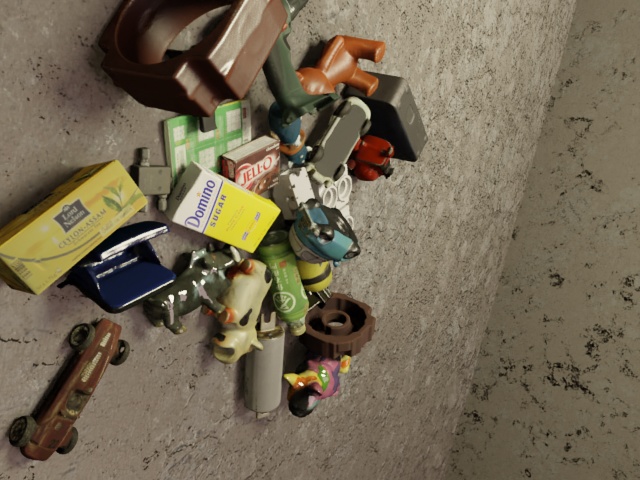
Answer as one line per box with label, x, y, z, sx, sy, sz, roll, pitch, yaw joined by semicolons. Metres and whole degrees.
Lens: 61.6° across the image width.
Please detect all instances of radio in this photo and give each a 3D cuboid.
radio;0.152;-0.270;1.199;0.073;0.131;0.229;-63;146;-14

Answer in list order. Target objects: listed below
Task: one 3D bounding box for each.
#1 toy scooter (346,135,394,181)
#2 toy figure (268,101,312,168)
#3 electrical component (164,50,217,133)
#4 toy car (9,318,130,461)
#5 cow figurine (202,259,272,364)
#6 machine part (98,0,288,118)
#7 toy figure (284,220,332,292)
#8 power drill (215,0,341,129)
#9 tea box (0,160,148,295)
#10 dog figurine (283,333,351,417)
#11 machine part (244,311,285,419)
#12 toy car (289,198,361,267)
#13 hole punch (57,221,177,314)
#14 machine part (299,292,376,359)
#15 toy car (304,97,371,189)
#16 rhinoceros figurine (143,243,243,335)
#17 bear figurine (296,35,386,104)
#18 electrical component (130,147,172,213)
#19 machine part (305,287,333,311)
toy scooter;0.113;-0.181;1.178;0.183;0.135;0.075;43;67;-57
toy figure;-0.054;-0.192;0.977;0.154;0.064;0.058;73;2;-64
electrical component;-0.180;-0.222;0.789;0.075;0.048;0.119;-36;132;-44
toy car;-0.337;0.206;0.742;0.202;0.053;0.089;-61;143;-17
cow figurine;-0.144;0.129;0.977;0.127;0.086;0.195;26;81;-51
machine part;-0.156;-0.258;0.665;0.201;0.201;0.087;-64;149;-15
toy figure;-0.026;0.029;1.100;0.082;0.089;0.179;-36;134;-36
power drill;-0.051;-0.298;0.862;0.232;0.086;0.207;-37;108;-34
tea box;-0.303;-0.018;0.635;0.169;0.098;0.068;-52;124;-33
dog figurine;-0.007;0.285;1.174;0.219;0.109;0.191;41;71;-75
machine part;-0.114;0.255;1.083;0.079;0.079;0.243;-21;122;-52
toy car;-0.002;-0.003;0.987;0.103;0.109;0.161;-38;151;19
hole punch;-0.264;0.020;0.704;0.142;0.116;0.092;-34;137;-42
machine part;0.034;0.189;1.196;0.179;0.180;0.056;-35;135;-45
toy car;0.036;-0.195;1.067;0.073;0.056;0.201;36;72;-22
rhinoceros figurine;-0.204;0.070;0.873;0.190;0.073;0.112;-36;122;-42
bear figurine;0.021;-0.295;0.993;0.196;0.132;0.120;-56;166;-36
electrical component;-0.243;-0.087;0.777;0.063;0.021;0.094;-13;111;-55
machine part;-0.033;0.131;1.167;0.139;0.039;0.084;-35;99;-36
